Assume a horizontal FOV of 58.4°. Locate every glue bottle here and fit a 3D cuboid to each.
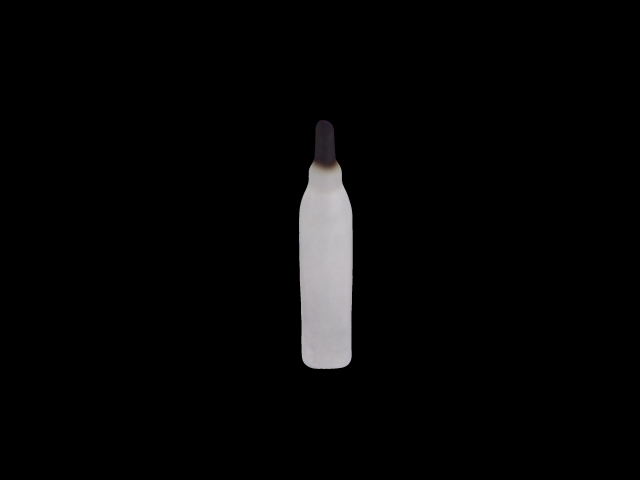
[{"bbox_3d":[0.004,0.001,0.400,0.037,0.173,0.078,-1,28,-2],"label":"glue bottle"}]
